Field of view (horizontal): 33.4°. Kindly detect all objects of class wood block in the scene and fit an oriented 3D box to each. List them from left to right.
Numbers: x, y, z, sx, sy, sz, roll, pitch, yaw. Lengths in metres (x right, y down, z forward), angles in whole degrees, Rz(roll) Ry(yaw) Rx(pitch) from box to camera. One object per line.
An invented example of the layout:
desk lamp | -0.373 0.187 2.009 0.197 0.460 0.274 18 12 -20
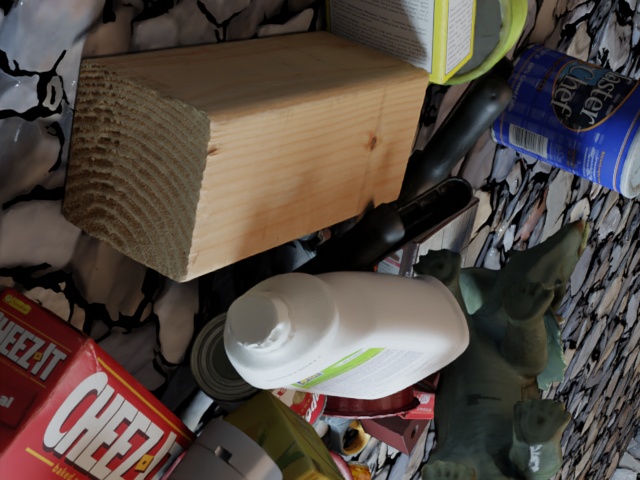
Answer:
wood block | -0.034 -0.056 0.602 0.205 0.090 0.091 -21 130 -53

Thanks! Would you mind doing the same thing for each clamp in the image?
clamp | 0.027 0.009 0.731 0.120 0.039 0.172 -16 167 -46
clamp | 0.086 -0.057 0.830 0.210 0.036 0.164 -54 180 25

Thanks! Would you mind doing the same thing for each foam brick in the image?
foam brick | 0.077 0.149 0.989 0.078 0.051 0.053 -56 153 -22

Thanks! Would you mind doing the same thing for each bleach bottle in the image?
bleach bottle | 0.015 0.055 0.659 0.103 0.068 0.250 -33 162 13

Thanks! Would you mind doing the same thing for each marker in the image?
marker | -0.005 0.001 0.783 0.020 0.020 0.121 -56 152 -14

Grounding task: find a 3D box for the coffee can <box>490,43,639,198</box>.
coffee can | 0.244 -0.112 0.989 0.102 0.140 0.103 -41 146 -37

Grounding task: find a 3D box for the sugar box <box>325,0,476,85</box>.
sugar box | 0.047 -0.186 0.627 0.048 0.093 0.176 -43 147 -36

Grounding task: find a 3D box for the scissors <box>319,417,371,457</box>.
scissors | 0.021 0.141 0.959 0.096 0.016 0.201 -57 153 -15

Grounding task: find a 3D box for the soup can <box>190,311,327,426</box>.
soup can | -0.042 0.096 0.749 0.068 0.069 0.102 -57 152 -12

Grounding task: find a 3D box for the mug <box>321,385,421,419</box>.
mug | 0.029 0.088 0.845 0.117 0.093 0.081 -158 -114 -79

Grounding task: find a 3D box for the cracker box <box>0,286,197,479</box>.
cracker box | -0.171 0.156 0.568 0.213 0.072 0.164 -56 153 -16

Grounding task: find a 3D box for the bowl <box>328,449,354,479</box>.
bowl | -0.045 0.231 0.855 0.161 0.055 0.162 -22 122 -40

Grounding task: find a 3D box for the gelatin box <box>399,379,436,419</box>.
gelatin box | 0.058 0.121 0.922 0.030 0.089 0.073 -63 153 3

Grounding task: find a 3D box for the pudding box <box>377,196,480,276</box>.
pudding box | 0.094 0.012 0.949 0.113 0.039 0.090 -34 140 -47
